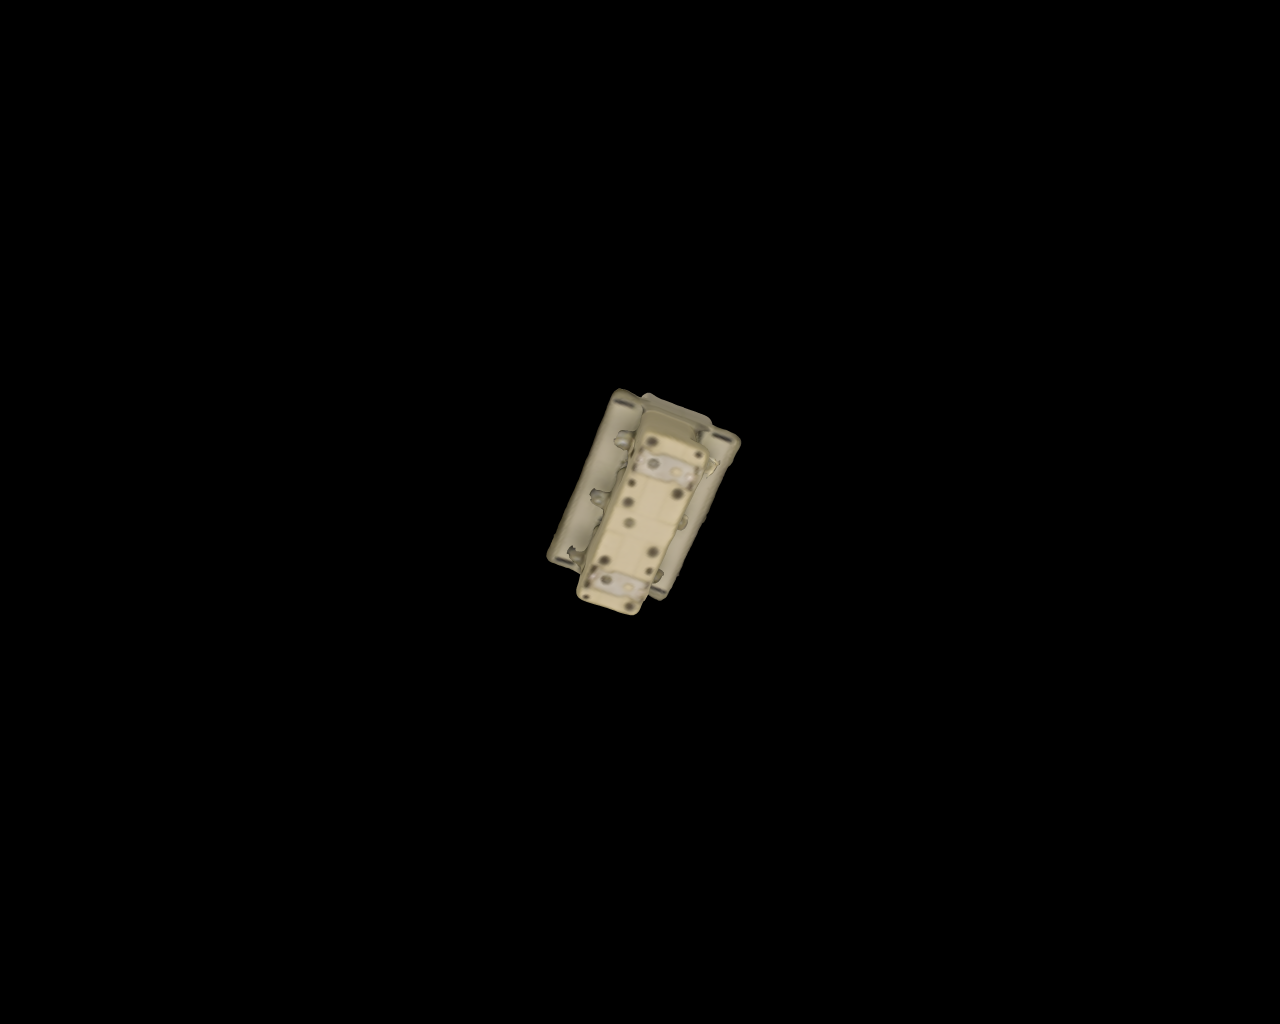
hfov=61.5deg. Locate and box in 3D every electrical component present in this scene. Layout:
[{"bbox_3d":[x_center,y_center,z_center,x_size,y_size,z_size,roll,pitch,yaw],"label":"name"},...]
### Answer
[{"bbox_3d":[0.001,-0.003,0.650,0.079,0.121,0.063,20,24,-9],"label":"electrical component"}]
